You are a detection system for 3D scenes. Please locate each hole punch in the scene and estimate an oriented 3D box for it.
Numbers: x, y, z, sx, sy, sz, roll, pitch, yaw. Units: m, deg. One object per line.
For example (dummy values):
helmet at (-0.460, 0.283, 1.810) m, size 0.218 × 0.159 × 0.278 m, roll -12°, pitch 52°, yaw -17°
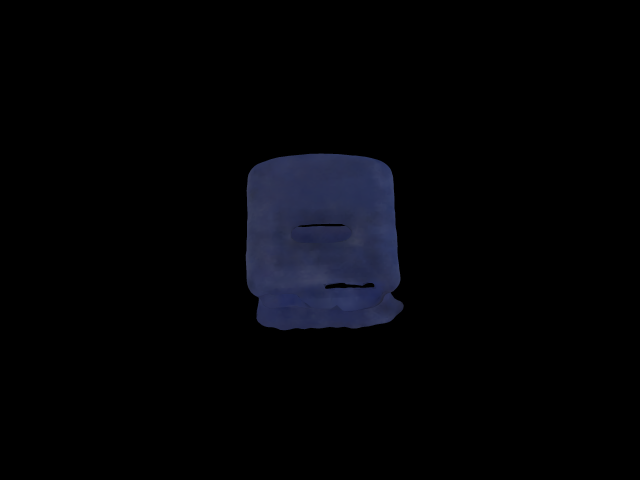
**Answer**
hole punch at (0.004, 0.001, 0.400) m, size 0.108 × 0.091 × 0.101 m, roll -2°, pitch 47°, yaw -2°
